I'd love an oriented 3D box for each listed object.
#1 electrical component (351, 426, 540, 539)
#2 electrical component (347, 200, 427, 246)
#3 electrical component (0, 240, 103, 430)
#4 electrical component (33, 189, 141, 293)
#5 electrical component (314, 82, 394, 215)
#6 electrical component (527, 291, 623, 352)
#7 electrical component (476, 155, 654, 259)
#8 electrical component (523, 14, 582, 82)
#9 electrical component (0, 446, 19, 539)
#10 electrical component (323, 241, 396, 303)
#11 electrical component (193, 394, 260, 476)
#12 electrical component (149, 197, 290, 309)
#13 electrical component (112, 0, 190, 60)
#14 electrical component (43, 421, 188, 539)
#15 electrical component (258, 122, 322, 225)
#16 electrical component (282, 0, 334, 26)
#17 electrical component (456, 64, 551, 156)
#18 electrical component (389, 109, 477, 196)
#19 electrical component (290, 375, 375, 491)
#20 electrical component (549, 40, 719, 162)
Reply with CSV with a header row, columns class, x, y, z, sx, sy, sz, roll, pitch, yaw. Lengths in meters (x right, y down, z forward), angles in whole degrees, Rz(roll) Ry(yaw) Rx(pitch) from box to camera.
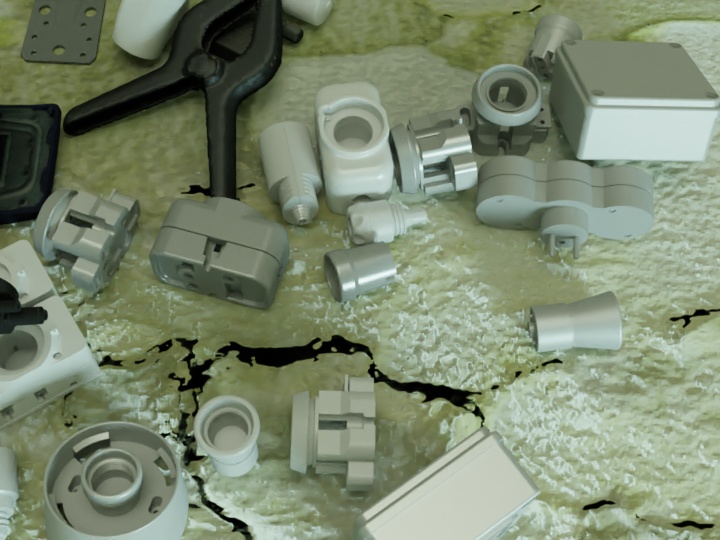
class,x,y,z,sx,sy,sz,roll,pitch,yaw
electrical component,0.052,0.165,0.700,0.109,0.108,0.056,-32,70,-16
electrical component,0.022,-0.039,0.846,0.061,0.035,0.035,-10,63,-9
electrical component,-0.297,0.068,0.769,0.186,0.060,0.105,-29,67,-15
electrical component,-0.212,-0.028,0.823,0.057,0.058,0.078,20,64,6
electrical component,-0.006,-0.101,0.863,0.054,0.059,0.095,-7,63,-5
electrical component,0.159,0.041,0.805,0.065,0.044,0.044,-7,63,1
electrical component,0.160,-0.042,0.840,0.138,0.052,0.073,6,63,2
electrical component,0.165,-0.190,0.925,0.040,0.040,0.046,23,69,10
electrical component,-0.255,0.157,0.736,0.040,0.040,0.078,-10,63,-6
electrical component,0.000,0.000,0.823,0.046,0.040,0.040,-16,64,-15
electrical component,-0.090,0.118,0.745,0.044,0.065,0.044,1,63,-1
electrical component,-0.104,-0.016,0.820,0.095,0.053,0.059,15,63,6
electrical component,-0.171,-0.229,0.923,0.043,0.077,0.079,32,27,-2
electrical component,-0.168,0.156,0.738,0.099,0.064,0.099,3,48,-3
electrical component,-0.053,-0.073,0.857,0.043,0.043,0.081,-11,64,-7
electrical component,-0.058,-0.245,0.947,0.078,0.040,0.040,25,65,12
electrical component,0.119,-0.132,0.883,0.078,0.057,0.058,1,63,-1
electrical component,0.056,-0.092,0.860,0.057,0.058,0.078,-12,44,-4
electrical component,-0.020,0.114,0.754,0.057,0.058,0.078,2,63,-3
electrical component,0.218,-0.137,0.864,0.109,0.056,0.108,0,37,-6
